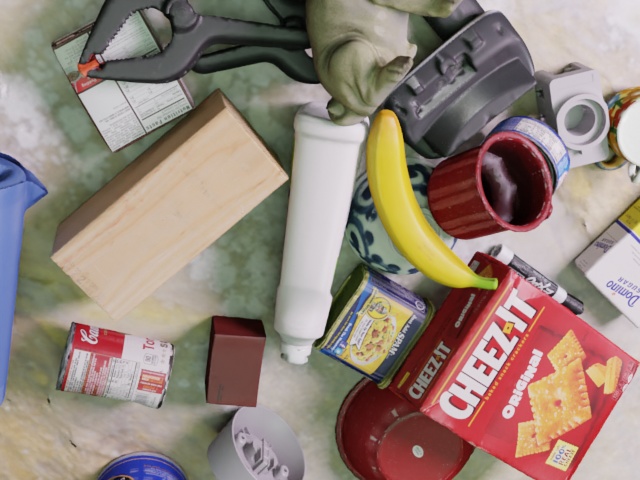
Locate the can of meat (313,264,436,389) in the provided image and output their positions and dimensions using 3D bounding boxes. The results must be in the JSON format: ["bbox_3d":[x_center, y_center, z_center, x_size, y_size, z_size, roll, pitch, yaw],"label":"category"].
[{"bbox_3d":[0.052,0.085,1.073,0.084,0.057,0.102,30,102,-15],"label":"can of meat"}]

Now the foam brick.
[{"bbox_3d":[-0.086,0.121,1.067,0.053,0.051,0.078,6,107,-9],"label":"foam brick"}]

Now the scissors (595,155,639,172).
[{"bbox_3d":[0.352,-0.144,1.060,0.096,0.016,0.202,34,101,-17],"label":"scissors"}]

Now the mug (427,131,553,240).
[{"bbox_3d":[0.163,-0.042,0.994,0.117,0.082,0.093,20,70,-29],"label":"mug"}]

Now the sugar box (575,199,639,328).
[{"bbox_3d":[0.356,-0.003,1.094,0.176,0.048,0.093,-43,109,11],"label":"sugar box"}]

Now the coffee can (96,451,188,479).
[{"bbox_3d":[-0.178,0.291,1.064,0.102,0.140,0.103,-3,109,-8],"label":"coffee can"}]

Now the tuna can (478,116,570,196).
[{"bbox_3d":[0.195,-0.076,1.024,0.033,0.086,0.086,-46,116,-37],"label":"tuna can"}]

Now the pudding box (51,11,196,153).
[{"bbox_3d":[-0.178,-0.148,0.969,0.090,0.039,0.113,-28,112,0],"label":"pudding box"}]

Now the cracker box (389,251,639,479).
[{"bbox_3d":[0.200,0.137,1.069,0.213,0.072,0.164,33,88,-29],"label":"cracker box"}]

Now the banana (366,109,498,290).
[{"bbox_3d":[0.087,-0.026,0.973,0.070,0.037,0.197,-27,109,24],"label":"banana"}]

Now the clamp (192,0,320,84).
[{"bbox_3d":[-0.036,-0.182,0.978,0.171,0.039,0.120,26,104,-13],"label":"clamp"}]

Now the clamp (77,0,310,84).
[{"bbox_3d":[-0.121,-0.208,0.924,0.210,0.036,0.164,-24,101,-5],"label":"clamp"}]

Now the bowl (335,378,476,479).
[{"bbox_3d":[0.100,0.209,1.123,0.162,0.055,0.162,-2,109,-7],"label":"bowl"}]

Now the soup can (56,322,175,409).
[{"bbox_3d":[-0.200,0.124,1.043,0.102,0.068,0.068,14,106,-13],"label":"soup can"}]

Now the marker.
[{"bbox_3d":[0.227,0.043,1.104,0.121,0.020,0.020,34,101,-18],"label":"marker"}]

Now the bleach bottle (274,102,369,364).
[{"bbox_3d":[-0.007,0.001,1.011,0.068,0.102,0.251,10,107,2],"label":"bleach bottle"}]

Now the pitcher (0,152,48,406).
[{"bbox_3d":[-0.347,0.042,0.964,0.149,0.144,0.243,17,112,20],"label":"pitcher"}]

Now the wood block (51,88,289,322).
[{"bbox_3d":[-0.140,-0.033,0.986,0.206,0.091,0.090,-40,110,6],"label":"wood block"}]
